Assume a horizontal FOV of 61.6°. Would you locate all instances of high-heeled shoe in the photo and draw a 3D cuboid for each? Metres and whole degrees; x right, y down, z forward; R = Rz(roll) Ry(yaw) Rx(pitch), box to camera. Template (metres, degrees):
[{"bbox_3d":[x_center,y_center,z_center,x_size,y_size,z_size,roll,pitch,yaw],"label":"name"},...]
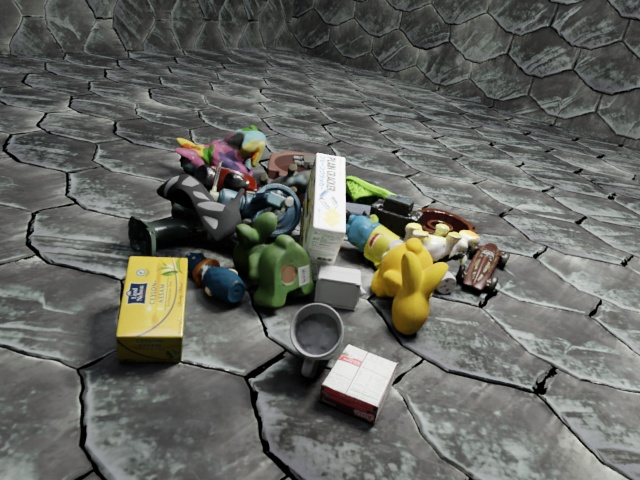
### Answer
[{"bbox_3d":[-0.256,-0.054,1.074,0.249,0.086,0.145,2,49,28],"label":"high-heeled shoe"}]

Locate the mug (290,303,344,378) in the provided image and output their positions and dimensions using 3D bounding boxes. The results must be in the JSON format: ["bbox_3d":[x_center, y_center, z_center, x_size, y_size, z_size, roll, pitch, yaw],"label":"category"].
[{"bbox_3d":[-0.001,0.162,0.845,0.081,0.109,0.107,7,-16,10],"label":"mug"}]

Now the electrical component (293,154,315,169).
[{"bbox_3d":[-0.025,-0.205,1.421,0.094,0.021,0.063,5,28,-10],"label":"electrical component"}]

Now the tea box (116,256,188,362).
[{"bbox_3d":[-0.263,0.107,0.856,0.098,0.068,0.170,2,43,-14],"label":"tea box"}]

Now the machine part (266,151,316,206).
[{"bbox_3d":[-0.044,-0.166,1.456,0.202,0.087,0.201,6,27,-3],"label":"machine part"}]

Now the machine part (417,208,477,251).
[{"bbox_3d":[0.291,-0.021,1.317,0.179,0.056,0.179,8,26,-4],"label":"machine part"}]

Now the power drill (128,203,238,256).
[{"bbox_3d":[-0.274,-0.017,1.113,0.207,0.085,0.232,-22,39,-39],"label":"power drill"}]

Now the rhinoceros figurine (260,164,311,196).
[{"bbox_3d":[-0.054,-0.130,1.302,0.190,0.073,0.112,-13,-17,17],"label":"rhinoceros figurine"}]

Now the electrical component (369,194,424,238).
[{"bbox_3d":[0.168,-0.035,1.221,0.115,0.134,0.058,17,28,18],"label":"electrical component"}]

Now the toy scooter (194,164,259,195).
[{"bbox_3d":[-0.222,-0.141,1.359,0.184,0.075,0.135,13,-1,40],"label":"toy scooter"}]

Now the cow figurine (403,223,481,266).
[{"bbox_3d":[0.249,0.020,1.107,0.167,0.098,0.068,3,22,-18],"label":"cow figurine"}]

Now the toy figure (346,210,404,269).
[{"bbox_3d":[0.124,-0.001,1.176,0.180,0.082,0.089,34,33,23],"label":"toy figure"}]

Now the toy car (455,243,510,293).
[{"bbox_3d":[0.366,0.055,1.202,0.089,0.053,0.202,24,30,20],"label":"toy car"}]

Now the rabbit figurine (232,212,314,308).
[{"bbox_3d":[-0.114,0.036,1.013,0.121,0.158,0.170,-29,30,-37],"label":"rabbit figurine"}]

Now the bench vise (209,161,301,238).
[{"bbox_3d":[-0.128,-0.078,1.173,0.223,0.129,0.241,27,-11,-20],"label":"bench vise"}]

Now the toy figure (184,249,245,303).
[{"bbox_3d":[-0.202,0.068,0.998,0.064,0.057,0.155,-11,28,-44],"label":"toy figure"}]

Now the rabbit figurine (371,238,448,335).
[{"bbox_3d":[0.175,0.091,0.998,0.122,0.162,0.173,19,45,-7],"label":"rabbit figurine"}]

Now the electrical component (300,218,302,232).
[{"bbox_3d":[-0.002,-0.004,1.204,0.075,0.047,0.119,3,27,-10],"label":"electrical component"}]

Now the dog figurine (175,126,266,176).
[{"bbox_3d":[-0.274,-0.240,1.440,0.219,0.191,0.109,15,31,-22],"label":"dog figurine"}]

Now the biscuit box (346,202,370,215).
[{"bbox_3d":[0.073,-0.052,1.303,0.203,0.059,0.063,8,26,-1],"label":"biscuit box"}]
